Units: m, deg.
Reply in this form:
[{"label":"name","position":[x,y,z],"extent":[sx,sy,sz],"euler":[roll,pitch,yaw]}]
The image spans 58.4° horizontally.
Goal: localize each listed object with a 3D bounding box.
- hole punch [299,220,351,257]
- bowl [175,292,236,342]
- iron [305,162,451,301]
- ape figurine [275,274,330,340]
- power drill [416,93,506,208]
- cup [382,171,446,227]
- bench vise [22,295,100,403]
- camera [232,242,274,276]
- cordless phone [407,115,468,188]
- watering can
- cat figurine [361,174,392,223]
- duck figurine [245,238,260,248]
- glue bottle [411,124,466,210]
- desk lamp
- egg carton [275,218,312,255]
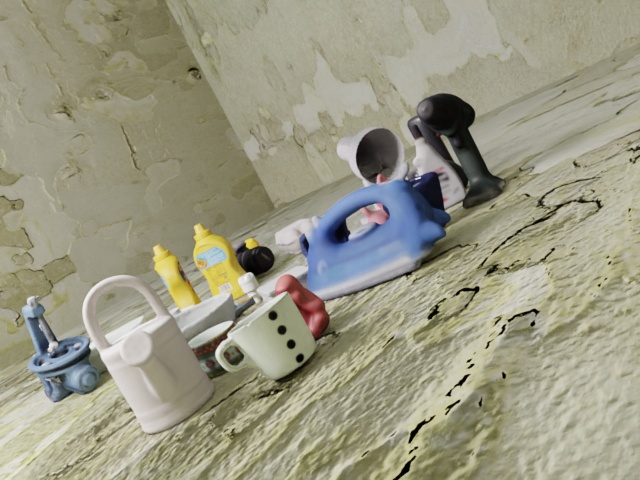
[{"label":"hole punch","position":[0.011,0.004,1.151],"extent":[0.109,0.091,0.101],"euler":[-29,8,-9]},{"label":"bowl","position":[-0.202,0.158,0.941],"extent":[0.167,0.075,0.167],"euler":[-27,8,4]},{"label":"iron","position":[0.061,-0.007,0.875],"extent":[0.257,0.141,0.119],"euler":[-24,9,22]},{"label":"ape figurine","position":[-0.031,0.089,0.748],"extent":[0.077,0.092,0.076],"euler":[-23,9,28]},{"label":"power drill","position":[0.253,-0.170,1.028],"extent":[0.075,0.208,0.230],"euler":[-23,9,28]},{"label":"cup","position":[0.165,-0.051,0.971],"extent":[0.118,0.095,0.091],"euler":[-32,9,-28]},{"label":"bench vise","position":[-0.562,0.227,1.169],"extent":[0.207,0.220,0.122],"euler":[-23,9,26]},{"label":"camera","position":[-0.194,0.059,1.447],"extent":[0.136,0.101,0.143],"euler":[-20,11,42]},{"label":"cordless phone","position":[0.217,-0.169,1.221],"extent":[0.147,0.185,0.094],"euler":[-19,12,44]},{"label":"watering can","position":[-0.218,0.133,0.718],"extent":[0.101,0.194,0.172],"euler":[-34,10,-37]},{"label":"cat figurine","position":[0.128,-0.070,1.134],"extent":[0.128,0.118,0.067],"euler":[-33,10,-35]},{"label":"duck figurine","position":[-0.179,0.035,1.601],"extent":[0.078,0.086,0.104],"euler":[-34,10,-37]},{"label":"glue bottle","position":[0.216,-0.143,1.106],"extent":[0.078,0.173,0.037],"euler":[-28,8,-1]},{"label":"desk lamp","position":[0.119,-0.145,1.295],"extent":[0.118,0.213,0.203],"euler":[-30,8,-15]},{"label":"egg carton","position":[-0.058,-0.009,1.539],"extent":[0.107,0.069,0.150],"euler":[-30,8,-17]}]
